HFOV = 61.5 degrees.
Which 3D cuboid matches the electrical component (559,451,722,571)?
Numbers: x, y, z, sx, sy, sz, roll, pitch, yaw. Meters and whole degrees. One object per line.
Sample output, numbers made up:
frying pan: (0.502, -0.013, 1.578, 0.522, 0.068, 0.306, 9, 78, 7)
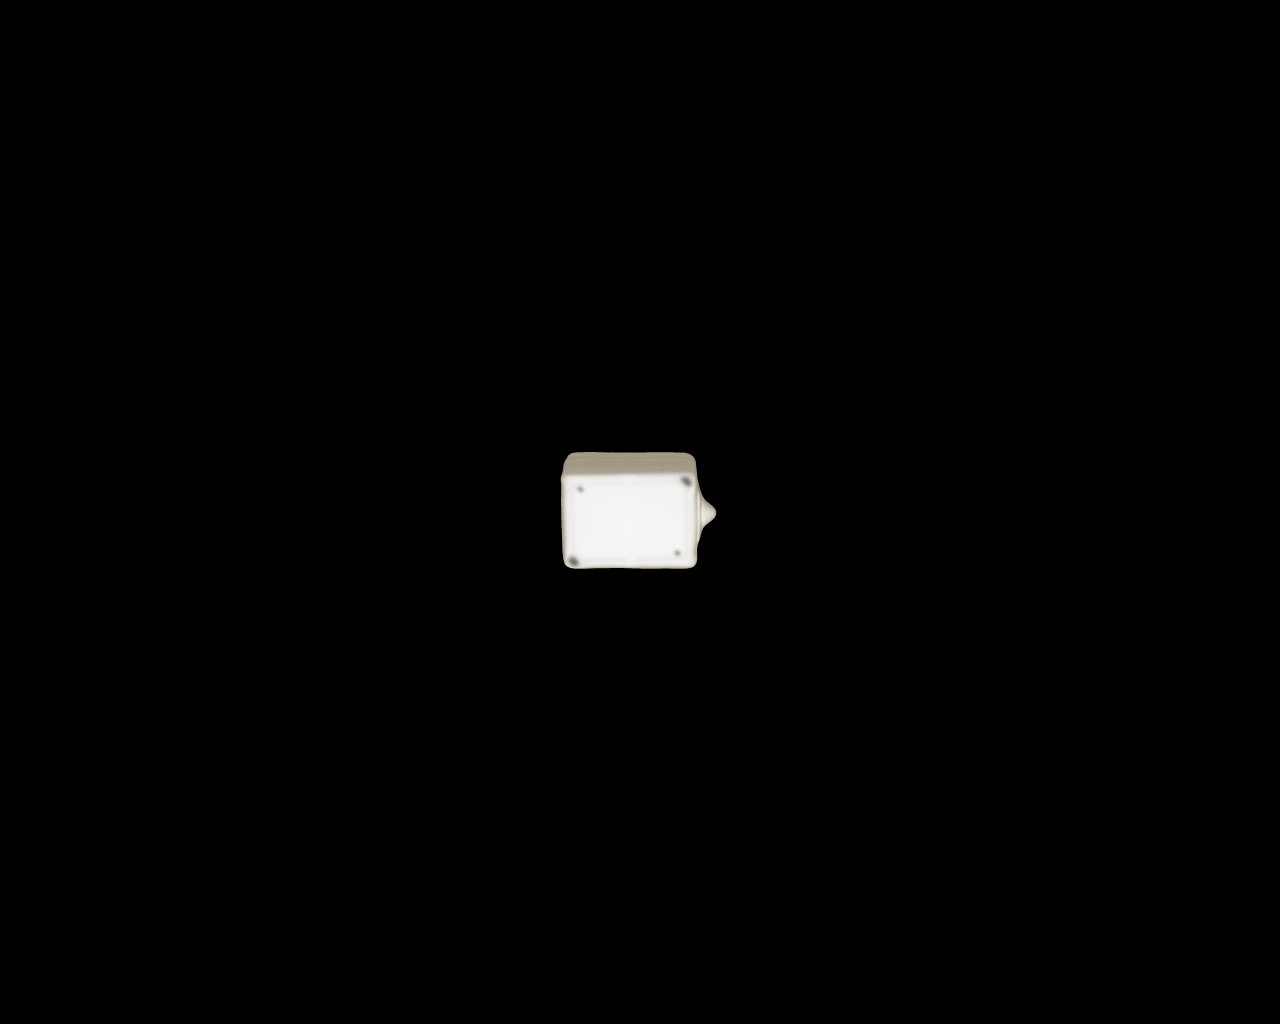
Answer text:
electrical component: (0.001, -0.003, 0.650, 0.096, 0.061, 0.061, 0, 17, 0)
